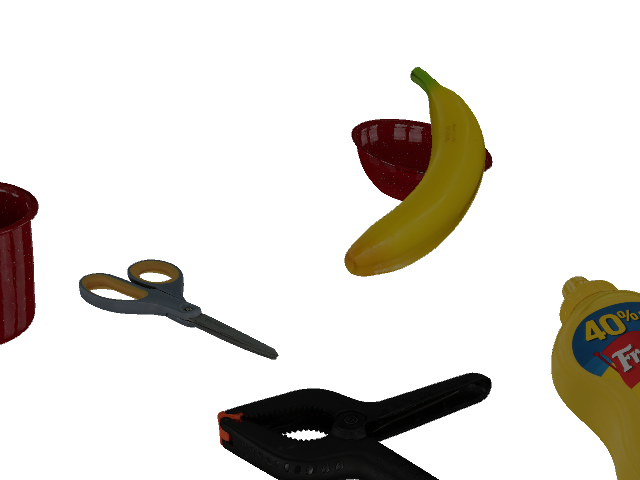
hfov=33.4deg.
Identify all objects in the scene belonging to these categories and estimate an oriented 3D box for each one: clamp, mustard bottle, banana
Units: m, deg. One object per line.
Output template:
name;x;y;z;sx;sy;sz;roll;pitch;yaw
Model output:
clamp;0.030;0.142;0.796;0.210;0.036;0.164;6;29;15
mustard bottle;0.188;0.081;0.615;0.096;0.058;0.192;-12;35;-9
banana;0.072;-0.040;0.718;0.069;0.197;0.037;14;-42;8

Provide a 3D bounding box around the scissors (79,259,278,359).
scissors;-0.105;0.052;0.881;0.202;0.016;0.096;13;26;22

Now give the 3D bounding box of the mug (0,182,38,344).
mug;-0.232;0.019;0.661;0.117;0.081;0.093;-16;31;-36

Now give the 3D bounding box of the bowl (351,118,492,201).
bowl;0.109;-0.084;1.209;0.162;0.055;0.162;8;26;-4
